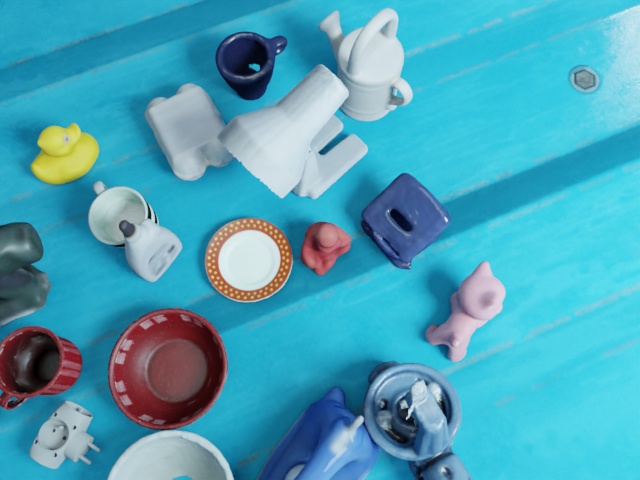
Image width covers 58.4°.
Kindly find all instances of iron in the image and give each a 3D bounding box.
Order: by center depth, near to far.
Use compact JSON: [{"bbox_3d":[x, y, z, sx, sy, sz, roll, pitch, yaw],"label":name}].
[{"bbox_3d":[-0.024,0.311,0.709,0.118,0.141,0.258,38,77,11],"label":"iron"}]

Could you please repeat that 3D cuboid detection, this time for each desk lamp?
[{"bbox_3d":[-0.031,-0.141,0.808,0.203,0.213,0.118,-43,78,-12],"label":"desk lamp"}]

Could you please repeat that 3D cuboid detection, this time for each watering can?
[{"bbox_3d":[0.068,-0.271,0.858,0.172,0.194,0.101,22,74,6],"label":"watering can"}]

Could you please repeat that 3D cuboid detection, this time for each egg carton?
[{"bbox_3d":[-0.200,-0.168,0.891,0.107,0.069,0.150,-29,75,-8],"label":"egg carton"}]

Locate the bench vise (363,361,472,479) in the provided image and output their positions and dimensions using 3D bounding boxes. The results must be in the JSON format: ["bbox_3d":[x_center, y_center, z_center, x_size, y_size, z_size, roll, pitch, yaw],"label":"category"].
[{"bbox_3d":[0.141,0.232,0.693,0.207,0.220,0.121,43,78,12],"label":"bench vise"}]

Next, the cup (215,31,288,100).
[{"bbox_3d":[-0.102,-0.273,0.909,0.118,0.095,0.091,-32,76,-9],"label":"cup"}]

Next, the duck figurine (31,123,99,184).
[{"bbox_3d":[-0.398,-0.138,0.872,0.105,0.086,0.077,-38,77,-11],"label":"duck figurine"}]

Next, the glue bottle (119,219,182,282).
[{"bbox_3d":[-0.240,0.005,0.784,0.037,0.173,0.078,35,76,10],"label":"glue bottle"}]

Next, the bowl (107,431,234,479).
[{"bbox_3d":[-0.187,0.331,0.737,0.167,0.075,0.167,0,73,0],"label":"bowl"}]

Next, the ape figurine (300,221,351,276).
[{"bbox_3d":[0.008,0.003,0.828,0.078,0.092,0.076,-10,73,-3],"label":"ape figurine"}]

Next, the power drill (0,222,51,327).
[{"bbox_3d":[-0.461,0.056,0.749,0.230,0.208,0.075,-25,75,-7],"label":"power drill"}]

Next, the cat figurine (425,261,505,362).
[{"bbox_3d":[0.208,0.098,0.787,0.067,0.118,0.128,33,76,9],"label":"cat figurine"}]

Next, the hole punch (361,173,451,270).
[{"bbox_3d":[0.123,-0.026,0.838,0.101,0.091,0.108,-40,77,-11],"label":"hole punch"}]
